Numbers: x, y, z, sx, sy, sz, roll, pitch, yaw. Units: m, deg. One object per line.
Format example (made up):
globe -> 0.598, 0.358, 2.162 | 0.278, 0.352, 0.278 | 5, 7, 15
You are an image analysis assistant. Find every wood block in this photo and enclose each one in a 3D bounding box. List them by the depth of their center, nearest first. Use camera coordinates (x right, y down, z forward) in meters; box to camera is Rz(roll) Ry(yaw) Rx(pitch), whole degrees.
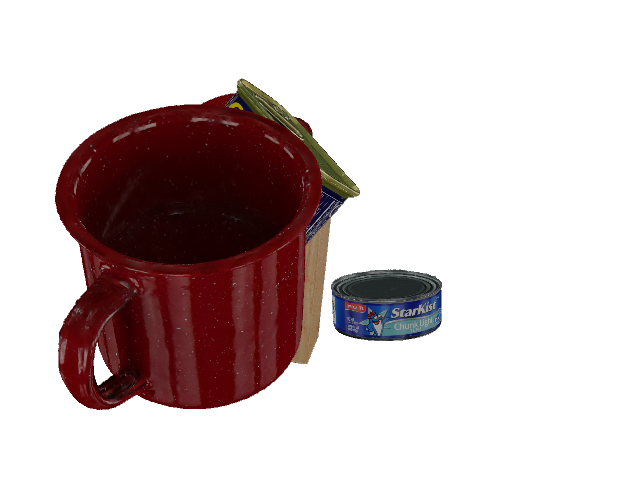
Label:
wood block -> -0.044, 0.050, 1.448 | 0.090, 0.206, 0.090 | 9, 22, 7

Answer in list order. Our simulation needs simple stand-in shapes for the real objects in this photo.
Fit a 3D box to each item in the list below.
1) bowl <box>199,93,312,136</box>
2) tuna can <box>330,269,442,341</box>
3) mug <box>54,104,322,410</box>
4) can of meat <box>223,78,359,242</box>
bowl -> -0.091, -0.086, 0.969 | 0.162, 0.055, 0.162 | -21, 32, 13
tuna can -> 0.051, 0.049, 0.823 | 0.086, 0.034, 0.086 | -2, 13, 0
mug -> -0.052, 0.016, 0.392 | 0.093, 0.081, 0.117 | 21, 46, 19
can of meat -> -0.040, -0.032, 0.637 | 0.057, 0.084, 0.102 | 27, 19, -51
